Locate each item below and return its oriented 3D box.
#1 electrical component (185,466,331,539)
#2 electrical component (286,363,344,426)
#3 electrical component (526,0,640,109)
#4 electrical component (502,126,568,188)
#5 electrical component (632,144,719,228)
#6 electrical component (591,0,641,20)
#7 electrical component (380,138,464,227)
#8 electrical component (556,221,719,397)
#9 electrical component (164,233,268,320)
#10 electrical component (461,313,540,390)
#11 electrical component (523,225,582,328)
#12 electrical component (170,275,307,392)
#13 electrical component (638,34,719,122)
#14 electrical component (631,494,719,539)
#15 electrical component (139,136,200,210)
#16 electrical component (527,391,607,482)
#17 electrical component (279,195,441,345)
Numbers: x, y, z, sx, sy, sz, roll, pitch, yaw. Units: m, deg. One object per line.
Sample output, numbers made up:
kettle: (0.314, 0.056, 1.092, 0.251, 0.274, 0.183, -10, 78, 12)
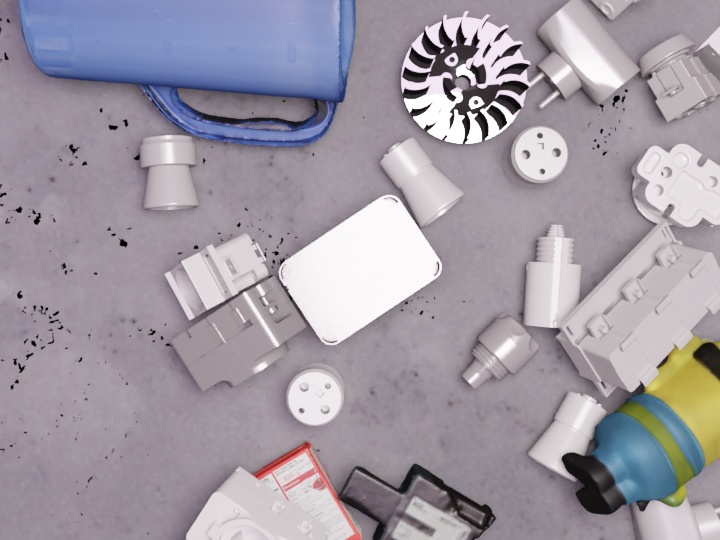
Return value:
electrical component: (-0.104, 0.243, 0.826, 0.089, 0.062, 0.150, 34, 104, 5)
electrical component: (-0.035, 0.098, 0.850, 0.045, 0.055, 0.045, 0, 90, 0)
electrical component: (0.168, -0.162, 0.857, 0.079, 0.043, 0.077, -40, 88, 6)
electrical component: (0.139, -0.089, 0.851, 0.045, 0.055, 0.045, 0, 90, -1)
electrical component: (0.250, -0.065, 0.851, 0.078, 0.057, 0.058, 34, 90, -1)
electrical component: (0.196, -0.251, 0.831, 0.099, 0.100, 0.048, 45, 77, -1)
electrical component: (0.047, -0.072, 0.858, 0.044, 0.044, 0.065, -37, 86, 0)
electrical component: (0.220, 0.033, 0.829, 0.121, 0.063, 0.078, -43, 118, -14)
electrical component: (-0.110, 0.003, 0.841, 0.064, 0.081, 0.042, -30, 92, -29)
electrical component: (0.109, 0.068, 0.858, 0.062, 0.043, 0.043, -45, 91, 1)
electrical component: (0.154, 0.004, 0.858, 0.043, 0.043, 0.081, 4, 90, -1)
electrical component: (-0.092, 0.053, 0.835, 0.089, 0.050, 0.055, -32, 91, 30)
electrical component: (0.253, -0.152, 0.853, 0.048, 0.066, 0.055, -34, 81, 38)
electrical component: (0.264, 0.208, 0.859, 0.079, 0.044, 0.077, -15, 90, -1)
electrical component: (-0.152, -0.076, 0.854, 0.045, 0.045, 0.055, -4, 90, -1)
electrical component: (0.169, 0.130, 0.860, 0.044, 0.044, 0.065, 30, 85, -1)
electrical component: (0.000, 0.000, 0.849, 0.113, 0.057, 0.078, -34, 90, 0)
